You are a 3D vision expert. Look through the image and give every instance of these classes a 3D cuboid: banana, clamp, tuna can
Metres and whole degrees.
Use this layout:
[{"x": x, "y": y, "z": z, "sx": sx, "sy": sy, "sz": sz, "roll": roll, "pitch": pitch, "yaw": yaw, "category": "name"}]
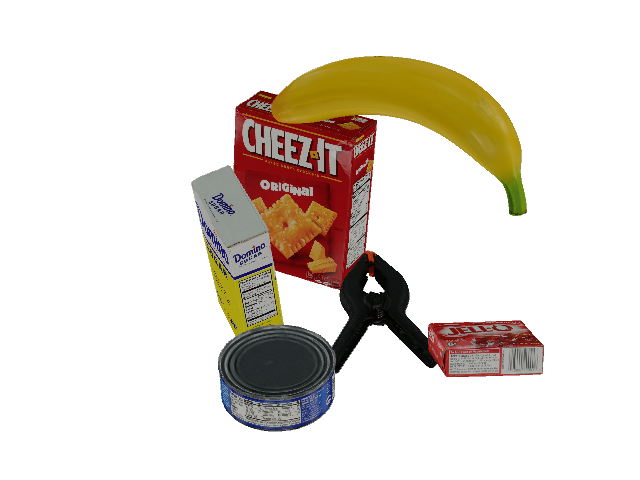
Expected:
[{"x": 0.049, "y": -0.080, "z": 0.665, "sx": 0.198, "sy": 0.070, "sz": 0.037, "roll": 26, "pitch": 10, "yaw": 33, "category": "banana"}, {"x": 0.073, "y": 0.082, "z": 1.194, "sx": 0.120, "sy": 0.171, "sz": 0.039, "roll": 7, "pitch": -43, "yaw": 0, "category": "clamp"}, {"x": -0.031, "y": 0.100, "z": 0.780, "sx": 0.086, "sy": 0.034, "sz": 0.086, "roll": -1, "pitch": 32, "yaw": 0, "category": "tuna can"}]

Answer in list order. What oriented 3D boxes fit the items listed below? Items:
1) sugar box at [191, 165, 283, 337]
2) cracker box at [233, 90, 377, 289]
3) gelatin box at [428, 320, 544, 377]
[{"x": -0.073, "y": 0.027, "z": 0.975, "sx": 0.048, "sy": 0.176, "sz": 0.093, "roll": -23, "pitch": 50, "yaw": -11, "category": "sugar box"}, {"x": -0.025, "y": -0.059, "z": 1.320, "sx": 0.164, "sy": 0.214, "sz": 0.072, "roll": 17, "pitch": 33, "yaw": 22, "category": "cracker box"}, {"x": 0.145, "y": 0.094, "z": 0.945, "sx": 0.089, "sy": 0.030, "sz": 0.073, "roll": -1, "pitch": 13, "yaw": -4, "category": "gelatin box"}]
